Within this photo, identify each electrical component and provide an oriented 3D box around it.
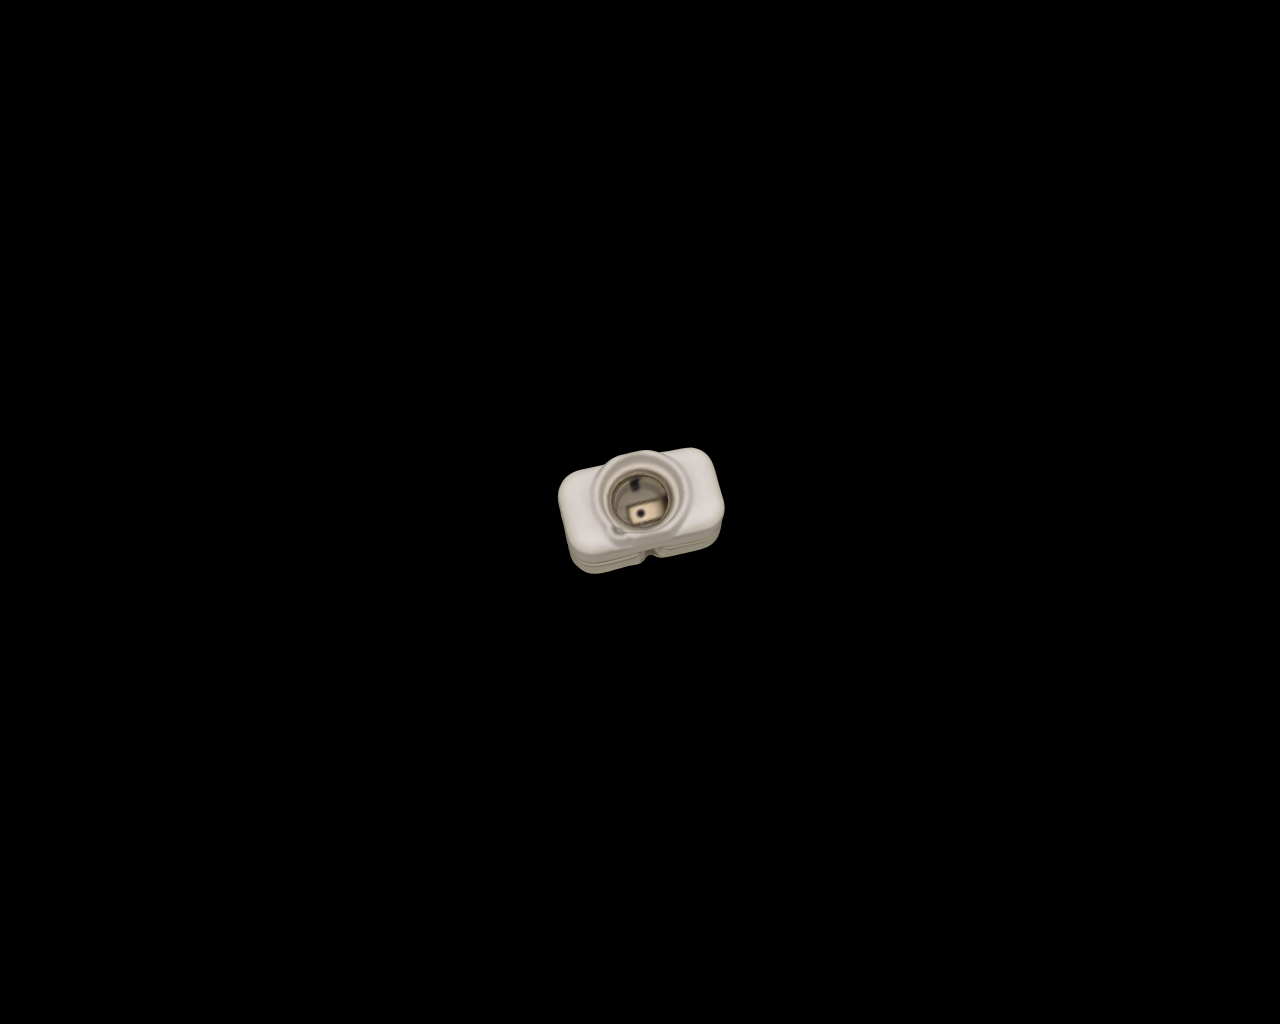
[{"bbox_3d":[0.001,-0.003,0.650,0.095,0.054,0.059,-13,-15,-4],"label":"electrical component"}]
